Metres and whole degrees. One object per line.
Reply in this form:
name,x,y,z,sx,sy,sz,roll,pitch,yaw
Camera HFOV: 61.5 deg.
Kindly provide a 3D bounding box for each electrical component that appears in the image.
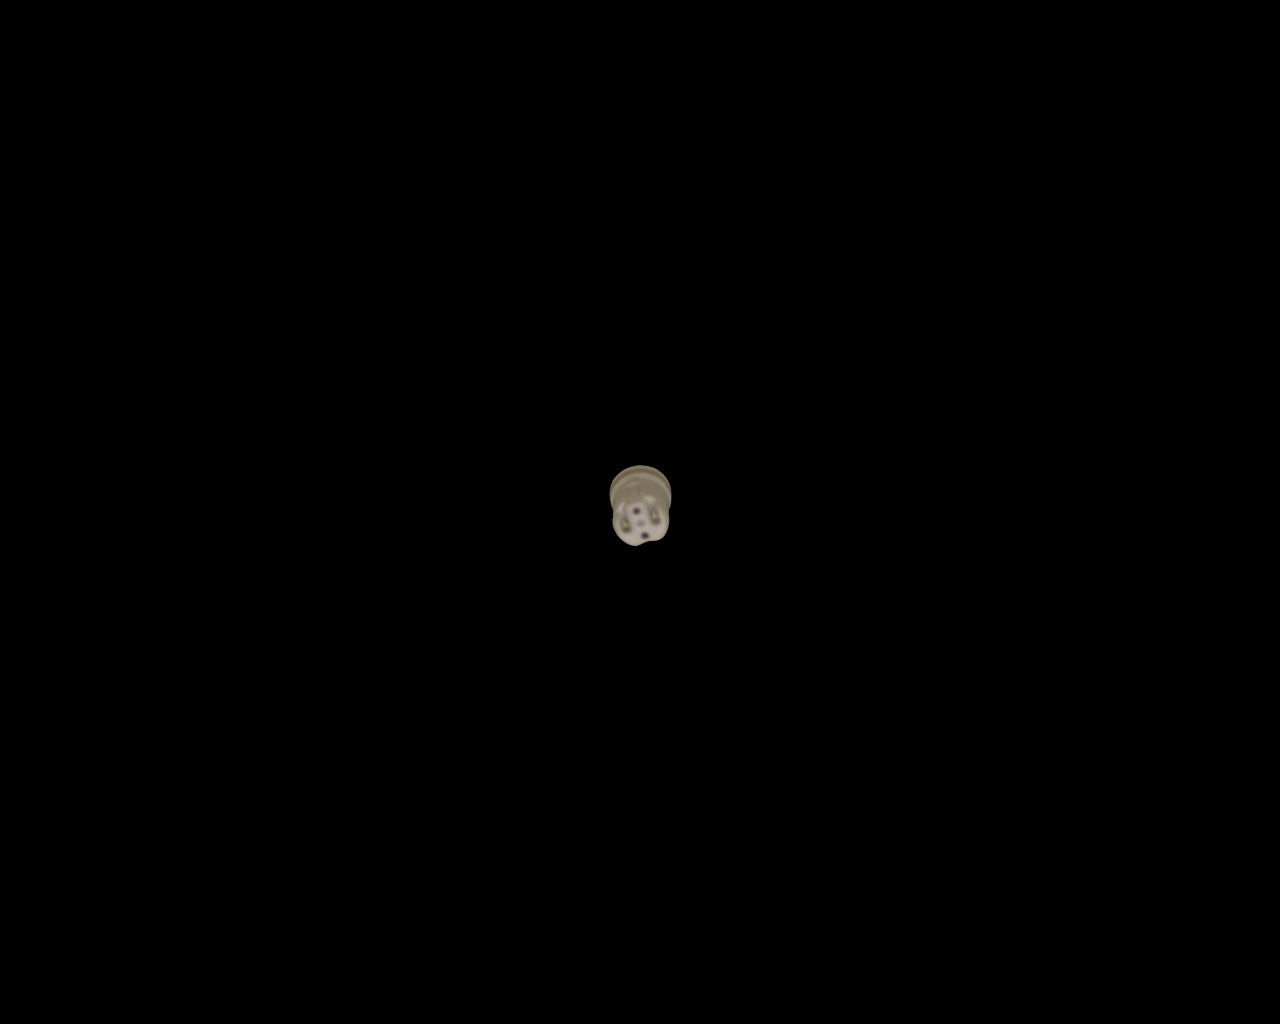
electrical component,0.001,-0.003,0.650,0.040,0.040,0.046,0,27,0
